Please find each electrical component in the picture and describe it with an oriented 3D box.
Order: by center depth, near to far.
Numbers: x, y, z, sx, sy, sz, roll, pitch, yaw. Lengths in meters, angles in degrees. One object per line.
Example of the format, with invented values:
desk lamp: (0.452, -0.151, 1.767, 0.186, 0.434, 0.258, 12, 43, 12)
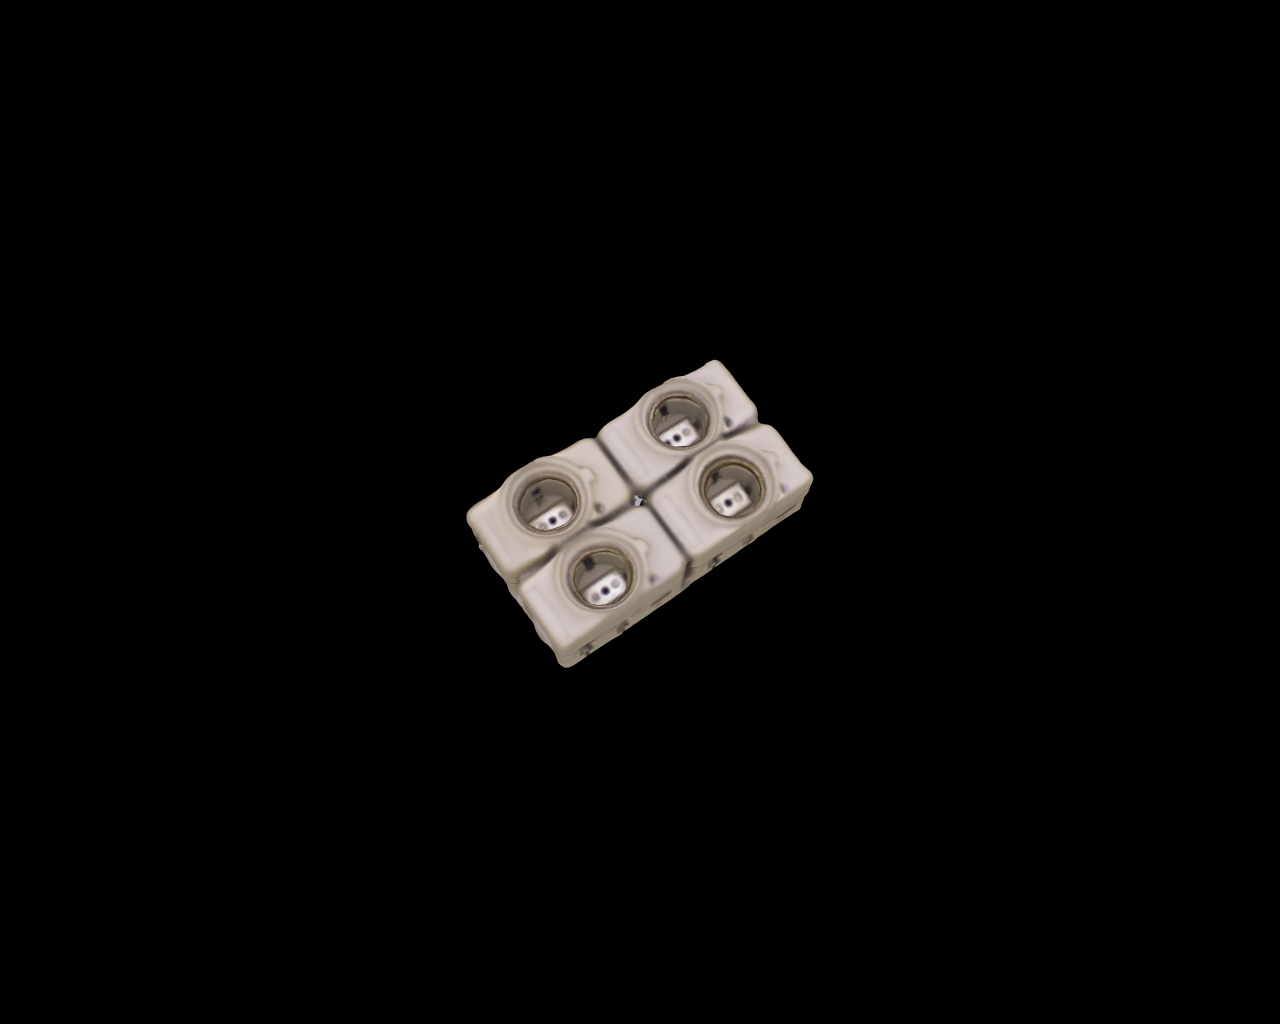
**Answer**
electrical component: (0.001, -0.003, 0.650, 0.186, 0.105, 0.060, -33, -16, -11)
